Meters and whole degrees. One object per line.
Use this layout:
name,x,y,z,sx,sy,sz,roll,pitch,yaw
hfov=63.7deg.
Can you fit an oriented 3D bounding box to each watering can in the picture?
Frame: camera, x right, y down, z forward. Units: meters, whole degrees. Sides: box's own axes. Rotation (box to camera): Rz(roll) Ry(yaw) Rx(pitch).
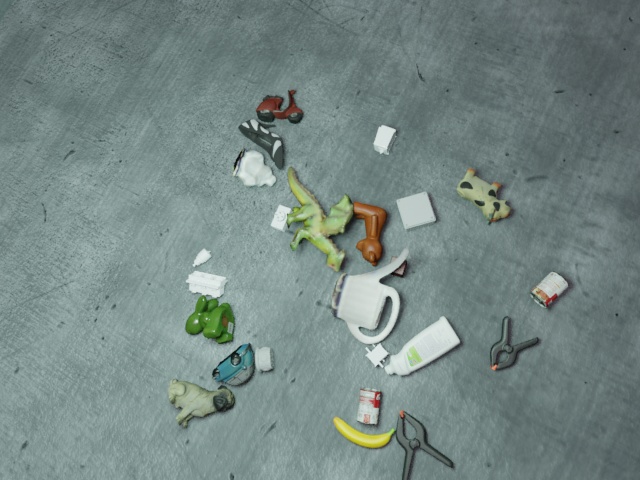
watering can,0.158,0.167,1.686,0.225,0.104,0.345,17,100,13

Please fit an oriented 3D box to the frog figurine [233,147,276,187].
frog figurine,-0.238,-0.260,1.917,0.158,0.121,0.140,22,69,-21

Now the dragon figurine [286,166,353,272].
dragon figurine,0.005,-0.089,1.772,0.242,0.121,0.415,-12,75,20
